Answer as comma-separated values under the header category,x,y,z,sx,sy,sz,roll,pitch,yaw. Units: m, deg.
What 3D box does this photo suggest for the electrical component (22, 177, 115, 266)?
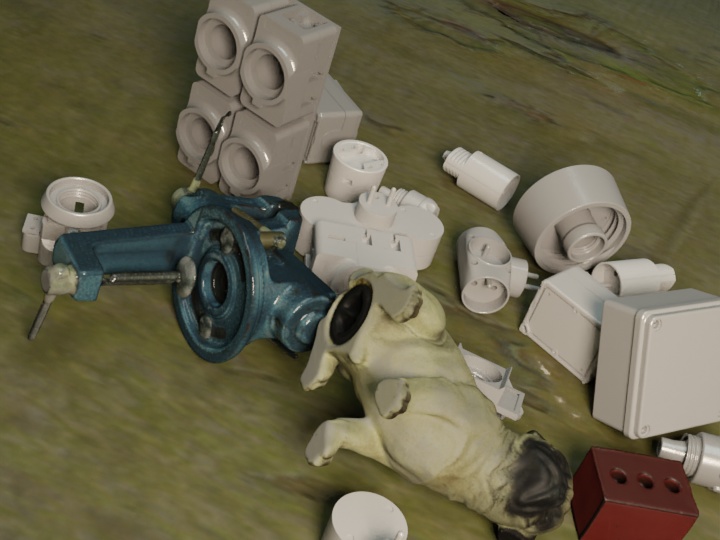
category,x,y,z,sx,sy,sz,roll,pitch,yaw
electrical component,-0.231,-0.038,0.874,0.078,0.057,0.058,11,37,-12

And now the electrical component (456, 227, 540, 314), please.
category,x,y,z,sx,sy,sz,roll,pitch,yaw
electrical component,0.130,0.003,0.996,0.079,0.044,0.077,13,37,-10

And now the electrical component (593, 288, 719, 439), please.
category,x,y,z,sx,sy,sz,roll,pitch,yaw
electrical component,0.256,0.076,0.899,0.109,0.108,0.056,-6,16,-30

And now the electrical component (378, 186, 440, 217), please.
category,x,y,z,sx,sy,sz,roll,pitch,yaw
electrical component,0.045,-0.063,1.051,0.061,0.035,0.035,31,38,19

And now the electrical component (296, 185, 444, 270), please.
category,x,y,z,sx,sy,sz,roll,pitch,yaw
electrical component,0.012,-0.046,0.981,0.138,0.073,0.052,5,39,-19

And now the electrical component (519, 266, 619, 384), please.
category,x,y,z,sx,sy,sz,roll,pitch,yaw
electrical component,0.203,0.050,0.954,0.061,0.061,0.096,-21,52,-41

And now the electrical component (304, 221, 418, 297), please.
category,x,y,z,sx,sy,sz,roll,pitch,yaw
electrical component,0.000,0.000,0.936,0.089,0.050,0.055,11,37,-12

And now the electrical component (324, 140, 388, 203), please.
category,x,y,z,sx,sy,sz,roll,pitch,yaw
electrical component,-0.005,-0.093,1.055,0.055,0.047,0.055,12,37,-10

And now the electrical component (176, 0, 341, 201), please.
category,x,y,z,sx,sy,sz,roll,pitch,yaw
electrical component,-0.099,-0.156,0.975,0.105,0.186,0.060,35,39,20

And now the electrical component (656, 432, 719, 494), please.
category,x,y,z,sx,sy,sz,roll,pitch,yaw
electrical component,0.273,0.152,0.873,0.062,0.048,0.048,14,36,4

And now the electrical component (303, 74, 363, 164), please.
category,x,y,z,sx,sy,sz,roll,pitch,yaw
electrical component,-0.045,-0.162,1.113,0.061,0.061,0.096,-9,45,-33

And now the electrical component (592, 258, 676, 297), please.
category,x,y,z,sx,sy,sz,roll,pitch,yaw
electrical component,0.271,0.011,1.051,0.081,0.043,0.043,-5,43,-29

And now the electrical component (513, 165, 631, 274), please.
category,x,y,z,sx,sy,sz,roll,pitch,yaw
electrical component,0.209,-0.042,1.042,0.108,0.108,0.060,1,46,-23

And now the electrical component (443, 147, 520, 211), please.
category,x,y,z,sx,sy,sz,roll,pitch,yaw
electrical component,0.122,-0.101,1.127,0.081,0.043,0.043,34,39,19

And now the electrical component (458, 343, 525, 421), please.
category,x,y,z,sx,sy,sz,roll,pitch,yaw
electrical component,0.083,0.099,0.834,0.081,0.063,0.042,25,23,8

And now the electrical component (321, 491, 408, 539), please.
category,x,y,z,sx,sy,sz,roll,pitch,yaw
electrical component,0.019,0.195,0.676,0.052,0.073,0.138,1,40,-23
